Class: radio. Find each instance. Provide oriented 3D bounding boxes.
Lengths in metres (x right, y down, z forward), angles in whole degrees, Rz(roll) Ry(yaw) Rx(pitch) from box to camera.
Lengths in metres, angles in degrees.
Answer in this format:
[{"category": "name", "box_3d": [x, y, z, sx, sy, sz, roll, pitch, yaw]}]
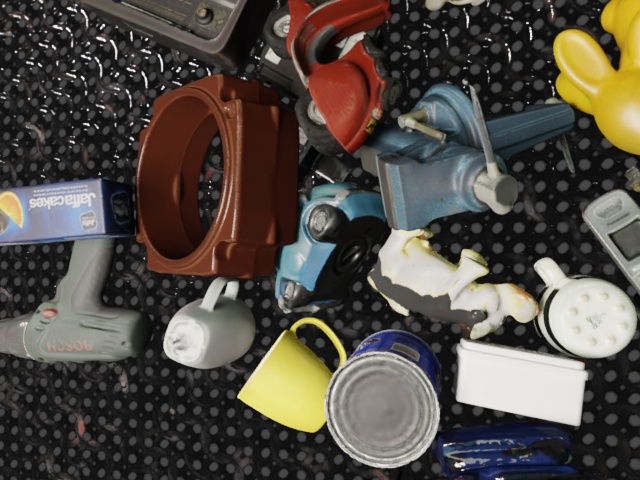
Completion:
[{"category": "radio", "box_3d": [-0.175, -0.302, 0.644, 0.230, 0.073, 0.131, 25, 94, 13]}]

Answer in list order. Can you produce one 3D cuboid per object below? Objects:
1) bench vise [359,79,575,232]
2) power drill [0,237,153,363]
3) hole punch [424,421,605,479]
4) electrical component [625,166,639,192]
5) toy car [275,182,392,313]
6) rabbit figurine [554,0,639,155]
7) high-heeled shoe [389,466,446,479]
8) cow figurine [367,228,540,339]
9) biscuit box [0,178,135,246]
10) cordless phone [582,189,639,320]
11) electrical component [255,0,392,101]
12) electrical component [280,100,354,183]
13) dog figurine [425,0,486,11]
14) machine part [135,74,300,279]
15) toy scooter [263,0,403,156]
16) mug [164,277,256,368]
[{"category": "bench vise", "box_3d": [0.152, -0.092, 0.515, 0.241, 0.224, 0.128, -20, 103, -15]}, {"category": "power drill", "box_3d": [-0.317, 0.051, 0.665, 0.232, 0.086, 0.207, 7, 85, 14]}, {"category": "hole punch", "box_3d": [0.158, 0.196, 0.477, 0.142, 0.115, 0.092, -3, 44, 5]}, {"category": "electrical component", "box_3d": [0.343, -0.075, 0.507, 0.045, 0.102, 0.078, 30, 74, -3]}, {"category": "toy car", "box_3d": [-0.001, -0.002, 0.589, 0.103, 0.109, 0.161, 44, 116, 35]}, {"category": "rabbit figurine", "box_3d": [0.301, -0.161, 0.494, 0.163, 0.121, 0.173, 16, 79, 28]}, {"category": "high-heeled shoe", "box_3d": [0.149, 0.278, 0.510, 0.249, 0.145, 0.086, -6, 114, 22]}, {"category": "cow figurine", "box_3d": [0.135, 0.054, 0.561, 0.167, 0.068, 0.098, 33, 102, 19]}, {"category": "biscuit box", "box_3d": [-0.308, -0.028, 0.598, 0.203, 0.059, 0.062, -4, 90, 14]}, {"category": "cordless phone", "box_3d": [0.354, 0.015, 0.509, 0.146, 0.088, 0.184, -33, 77, 10]}, {"category": "electrical component", "box_3d": [0.010, -0.202, 0.607, 0.134, 0.058, 0.115, 33, 98, 12]}, {"category": "electrical component", "box_3d": [-0.021, -0.103, 0.617, 0.119, 0.047, 0.075, 38, 97, 13]}, {"category": "dog figurine", "box_3d": [0.157, -0.363, 0.573, 0.172, 0.121, 0.190, -32, 49, 35]}, {"category": "machine part", "box_3d": [-0.118, -0.061, 0.572, 0.201, 0.087, 0.201, 0, 89, 45]}, {"category": "toy scooter", "box_3d": [0.027, -0.181, 0.531, 0.135, 0.075, 0.184, -27, 73, 18]}, {"category": "mug", "box_3d": [-0.122, 0.095, 0.603, 0.081, 0.107, 0.109, 24, 96, 11]}]
